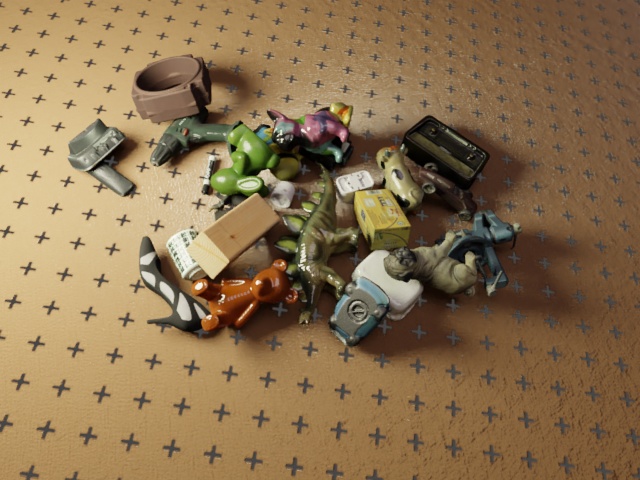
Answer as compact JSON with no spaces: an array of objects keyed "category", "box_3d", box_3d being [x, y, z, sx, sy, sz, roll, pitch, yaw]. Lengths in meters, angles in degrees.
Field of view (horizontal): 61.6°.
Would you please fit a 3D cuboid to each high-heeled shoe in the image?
[{"category":"high-heeled shoe","box_3d":[-0.330,0.092,1.221,0.145,0.086,0.249,-7,66,-16]}]

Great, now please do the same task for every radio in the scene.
[{"category":"radio","box_3d":[0.353,-0.245,1.516,0.230,0.073,0.131,39,62,14]}]

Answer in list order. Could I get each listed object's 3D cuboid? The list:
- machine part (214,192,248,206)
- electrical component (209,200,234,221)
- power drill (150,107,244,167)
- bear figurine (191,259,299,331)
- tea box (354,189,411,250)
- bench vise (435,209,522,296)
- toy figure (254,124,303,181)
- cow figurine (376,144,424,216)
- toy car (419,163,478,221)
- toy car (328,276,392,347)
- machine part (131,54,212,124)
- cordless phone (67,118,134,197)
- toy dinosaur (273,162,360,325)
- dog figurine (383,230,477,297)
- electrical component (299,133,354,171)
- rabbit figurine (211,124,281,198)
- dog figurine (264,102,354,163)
[{"category":"machine part","box_3d":[-0.198,-0.103,1.377,0.139,0.039,0.084,29,52,11]},{"category":"electrical component","box_3d":[-0.236,-0.047,1.332,0.078,0.045,0.102,-1,60,-7]},{"category":"power drill","box_3d":[-0.314,-0.263,1.421,0.207,0.085,0.232,7,53,16]},{"category":"bear figurine","box_3d":[-0.157,0.118,1.171,0.196,0.132,0.120,-23,73,16]},{"category":"tea box","box_3d":[0.153,-0.054,1.348,0.098,0.068,0.170,-5,39,-10]},{"category":"bench vise","box_3d":[0.408,0.037,1.322,0.224,0.128,0.241,-6,43,-3]},{"category":"toy figure","box_3d":[-0.122,-0.230,1.432,0.089,0.082,0.180,-17,65,-42]},{"category":"cow figurine","box_3d":[0.207,-0.164,1.418,0.085,0.127,0.195,-17,66,-21]},{"category":"toy car","box_3d":[0.341,-0.130,1.418,0.202,0.053,0.089,34,50,-22]},{"category":"toy car","box_3d":[0.098,0.162,1.221,0.109,0.161,0.103,38,19,21]},{"category":"machine part","box_3d":[-0.402,-0.415,1.459,0.202,0.087,0.201,-11,46,0]},{"category":"cordless phone","box_3d":[-0.533,-0.206,1.375,0.184,0.088,0.146,37,61,0]},{"category":"toy dinosaur","box_3d":[-0.003,-0.004,1.310,0.199,0.105,0.471,13,55,3]},{"category":"dog figurine","box_3d":[0.254,0.081,1.241,0.190,0.121,0.172,-22,59,-29]},{"category":"electrical component","box_3d":[0.023,-0.259,1.487,0.134,0.058,0.115,27,62,8]},{"category":"rabbit figurine","box_3d":[-0.189,-0.171,1.347,0.159,0.121,0.170,44,89,12]},{"category":"dog figurine","box_3d":[-0.032,-0.296,1.394,0.219,0.108,0.191,14,54,-5]}]
